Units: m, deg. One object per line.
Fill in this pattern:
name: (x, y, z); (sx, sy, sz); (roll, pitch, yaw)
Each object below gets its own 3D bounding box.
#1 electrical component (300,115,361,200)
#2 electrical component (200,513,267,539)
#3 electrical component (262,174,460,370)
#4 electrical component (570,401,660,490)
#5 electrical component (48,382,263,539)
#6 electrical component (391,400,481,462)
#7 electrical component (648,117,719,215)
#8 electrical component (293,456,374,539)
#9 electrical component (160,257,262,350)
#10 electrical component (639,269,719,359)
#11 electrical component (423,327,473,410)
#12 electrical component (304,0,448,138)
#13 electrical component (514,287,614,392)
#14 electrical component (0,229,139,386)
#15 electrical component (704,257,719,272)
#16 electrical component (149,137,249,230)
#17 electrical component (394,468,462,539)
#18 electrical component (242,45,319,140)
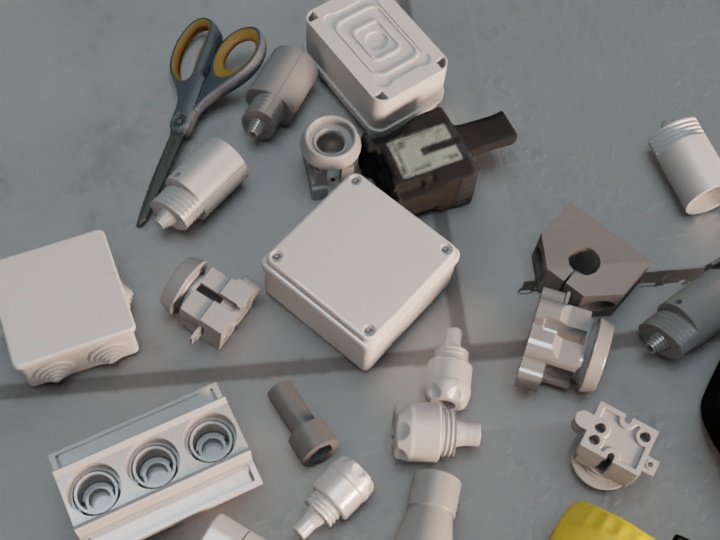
electrical component: (-0.024, -0.092, 0.862); (0.048, 0.055, 0.066); (-9, 64, -8)
electrical component: (-0.091, 0.217, 0.700); (0.059, 0.053, 0.095); (28, 65, 11)
electrical component: (0.000, 0.000, 0.816); (0.109, 0.056, 0.108); (38, 67, 15)
electrical component: (0.177, 0.128, 0.761); (0.066, 0.055, 0.048); (28, 64, 10)
electrical component: (-0.138, 0.140, 0.732); (0.121, 0.063, 0.078); (-23, 66, -14)
electrical component: (0.054, 0.116, 0.767); (0.062, 0.043, 0.043); (3, 63, -4)
electrical component: (0.271, -0.091, 0.887); (0.043, 0.043, 0.081); (-16, 64, -11)
electrical component: (-0.021, 0.160, 0.745); (0.035, 0.035, 0.061); (41, 70, 16)
electrical component: (-0.115, 0.022, 0.805); (0.055, 0.048, 0.066); (33, 65, 4)
electrical component: (0.250, 0.038, 0.819); (0.081, 0.043, 0.043); (-33, 69, -18)
electrical component: (0.067, 0.072, 0.796); (0.035, 0.035, 0.061); (10, 60, 1)
electrical component: (0.012, -0.176, 0.907); (0.078, 0.057, 0.113); (-31, 69, -18)
electrical component: (0.153, 0.057, 0.796); (0.057, 0.058, 0.078); (17, 62, 8)
electrical component: (-0.217, 0.029, 0.792); (0.100, 0.048, 0.099); (-18, 65, -12)
electrical component: (0.301, 0.000, 0.845); (0.046, 0.040, 0.040); (-28, 67, -10)
electrical component: (-0.131, -0.062, 0.848); (0.043, 0.043, 0.081); (36, 66, 14)
electrical component: (0.048, 0.171, 0.741); (0.044, 0.044, 0.065); (14, 58, 4)
electrical component: (-0.071, -0.142, 0.893); (0.043, 0.043, 0.081); (23, 64, 8)
